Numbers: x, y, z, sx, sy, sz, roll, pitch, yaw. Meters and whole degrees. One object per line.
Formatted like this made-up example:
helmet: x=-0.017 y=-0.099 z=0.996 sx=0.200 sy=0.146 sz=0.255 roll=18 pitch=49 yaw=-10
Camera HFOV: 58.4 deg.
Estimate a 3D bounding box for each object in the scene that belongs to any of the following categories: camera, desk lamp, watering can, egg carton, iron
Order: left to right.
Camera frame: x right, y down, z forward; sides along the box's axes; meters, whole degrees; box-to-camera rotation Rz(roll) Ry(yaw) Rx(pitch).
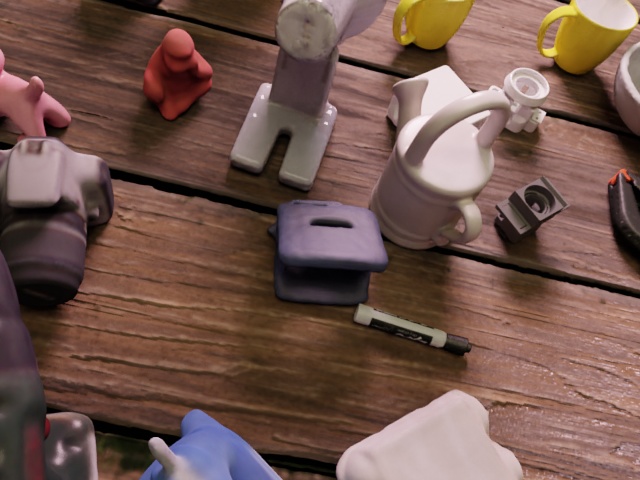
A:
camera: x=-0.264 y=-0.016 z=0.509 sx=0.143 sy=0.101 sz=0.136 roll=-2 pitch=62 yaw=-13
iron: x=-0.035 y=0.232 z=0.397 sx=0.258 sy=0.141 sz=0.119 roll=41 pitch=62 yaw=11
desk lamp: x=-0.008 y=-0.197 z=0.596 sx=0.118 sy=0.213 sz=0.203 roll=17 pitch=60 yaw=-2
egg carton: x=0.094 y=0.201 z=0.483 sx=0.150 sy=0.069 sz=0.107 roll=-23 pitch=68 yaw=-22
watering can: x=0.115 y=-0.083 z=0.571 sx=0.101 sy=0.194 sz=0.172 roll=-36 pitch=74 yaw=-26

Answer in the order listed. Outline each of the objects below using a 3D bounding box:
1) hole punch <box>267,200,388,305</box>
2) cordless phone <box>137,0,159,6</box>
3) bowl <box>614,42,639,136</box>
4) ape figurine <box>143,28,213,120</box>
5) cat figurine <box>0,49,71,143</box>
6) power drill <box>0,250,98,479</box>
hole punch: x=0.005 y=0.002 z=0.561 sx=0.109 sy=0.091 sz=0.101 roll=4 pitch=61 yaw=-10
cordless phone: x=-0.219 y=-0.394 z=0.676 sx=0.094 sy=0.185 sz=0.147 roll=17 pitch=60 yaw=-2
bowl: x=0.459 y=-0.182 z=0.766 sx=0.167 sy=0.074 sz=0.167 roll=5 pitch=61 yaw=-9
ape figurine: x=-0.157 y=-0.191 z=0.632 sx=0.078 sy=0.092 sz=0.076 roll=-6 pitch=63 yaw=-14
cat figurine: x=-0.326 y=-0.162 z=0.566 sx=0.128 sy=0.117 sz=0.067 roll=23 pitch=60 yaw=2
power drill: x=-0.201 y=0.140 z=0.374 sx=0.076 sy=0.208 sz=0.229 roll=-9 pitch=64 yaw=-16
